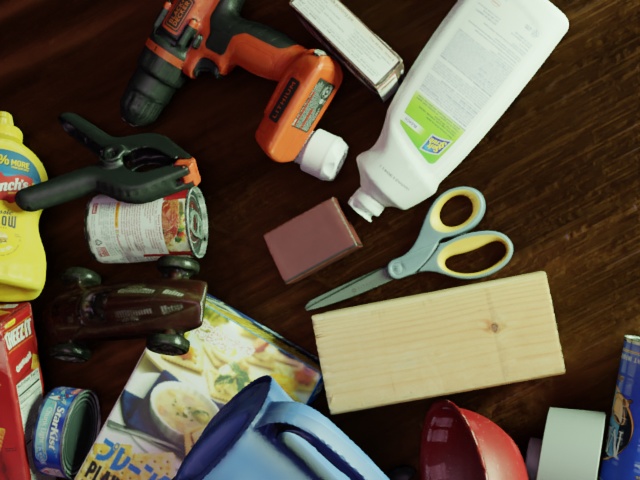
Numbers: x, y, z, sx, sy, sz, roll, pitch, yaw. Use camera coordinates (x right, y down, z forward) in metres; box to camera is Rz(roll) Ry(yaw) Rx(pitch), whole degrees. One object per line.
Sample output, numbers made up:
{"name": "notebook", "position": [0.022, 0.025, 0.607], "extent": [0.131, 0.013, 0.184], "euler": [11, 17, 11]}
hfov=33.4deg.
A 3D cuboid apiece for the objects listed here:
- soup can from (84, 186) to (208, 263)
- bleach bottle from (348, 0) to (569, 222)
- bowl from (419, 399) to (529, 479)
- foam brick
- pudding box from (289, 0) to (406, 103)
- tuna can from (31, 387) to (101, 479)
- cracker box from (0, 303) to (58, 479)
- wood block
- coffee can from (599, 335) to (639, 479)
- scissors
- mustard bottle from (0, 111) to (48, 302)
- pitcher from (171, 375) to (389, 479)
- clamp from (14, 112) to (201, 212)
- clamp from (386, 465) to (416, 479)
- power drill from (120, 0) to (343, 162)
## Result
{"name": "soup can", "position": [-0.164, -0.013, 1.015], "extent": [0.102, 0.068, 0.068], "euler": [-4, 89, 10]}
{"name": "bleach bottle", "position": [0.109, -0.126, 0.975], "extent": [0.102, 0.068, 0.251], "euler": [41, 98, 8]}
{"name": "bowl", "position": [0.140, 0.217, 0.933], "extent": [0.055, 0.162, 0.162], "euler": [-4, 89, -16]}
{"name": "foam brick", "position": [-0.007, 0.001, 0.997], "extent": [0.078, 0.053, 0.051], "euler": [-29, 85, 7]}
{"name": "pudding box", "position": [0.027, -0.180, 0.973], "extent": [0.113, 0.090, 0.039], "euler": [43, 95, 7]}
{"name": "tuna can", "position": [-0.242, 0.183, 1.018], "extent": [0.034, 0.086, 0.086], "euler": [7, 91, 11]}
{"name": "cracker box", "position": [-0.349, 0.173, 1.021], "extent": [0.164, 0.072, 0.214], "euler": [-3, 104, 9]}
{"name": "wood block", "position": [0.107, 0.091, 0.959], "extent": [0.206, 0.090, 0.091], "euler": [-11, 87, 9]}
{"name": "coffee can", "position": [0.302, 0.161, 0.919], "extent": [0.103, 0.102, 0.140], "euler": [10, 91, 9]}
{"name": "scissors", "position": [0.078, 0.006, 1.001], "extent": [0.202, 0.016, 0.096], "euler": [-8, 87, 9]}
{"name": "mustard bottle", "position": [-0.310, -0.039, 1.024], "extent": [0.096, 0.058, 0.191], "euler": [7, 61, -22]}
{"name": "pitcher", "position": [0.003, 0.235, 0.899], "extent": [0.242, 0.149, 0.145], "euler": [42, 89, -9]}
{"name": "clamp", "position": [-0.200, -0.063, 0.999], "extent": [0.172, 0.039, 0.120], "euler": [11, 60, 23]}
{"name": "clamp", "position": [0.007, 0.295, 1.001], "extent": [0.210, 0.036, 0.164], "euler": [-3, 88, 7]}
{"name": "power drill", "position": [-0.086, -0.151, 0.990], "extent": [0.188, 0.057, 0.184], "euler": [37, 102, 22]}
